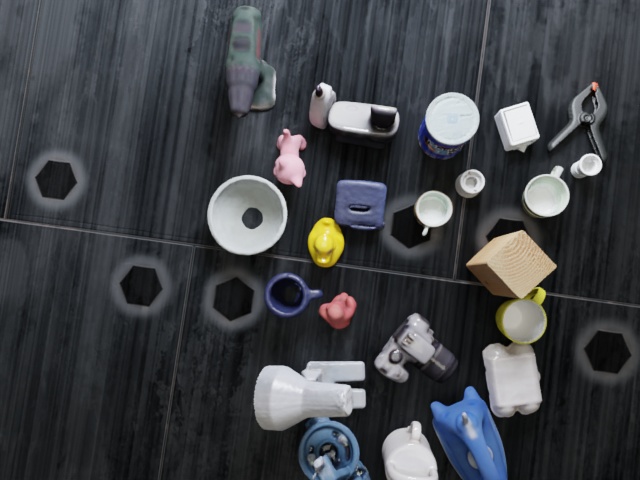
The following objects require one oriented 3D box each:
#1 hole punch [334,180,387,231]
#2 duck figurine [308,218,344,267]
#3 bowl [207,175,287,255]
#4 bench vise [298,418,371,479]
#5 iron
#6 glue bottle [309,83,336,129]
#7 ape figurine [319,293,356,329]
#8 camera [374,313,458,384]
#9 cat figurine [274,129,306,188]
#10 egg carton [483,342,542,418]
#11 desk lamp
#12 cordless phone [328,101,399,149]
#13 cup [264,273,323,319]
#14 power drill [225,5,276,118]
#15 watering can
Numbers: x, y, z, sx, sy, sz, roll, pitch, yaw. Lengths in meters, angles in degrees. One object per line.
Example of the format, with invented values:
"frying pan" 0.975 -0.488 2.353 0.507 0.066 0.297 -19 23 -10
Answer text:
"hole punch" 0.085 -0.071 1.189 0.108 0.091 0.101 5 87 4
"duck figurine" 0.011 0.004 1.192 0.077 0.086 0.105 5 87 4
"bowl" -0.148 -0.050 1.209 0.167 0.075 0.167 0 87 3
"bench vise" 0.044 0.439 1.097 0.207 0.220 0.121 40 90 5
"iron" 0.317 0.431 1.122 0.118 0.141 0.258 -25 86 2
"glue bottle" 0.003 -0.284 1.165 0.037 0.173 0.078 23 88 5
"ape figurine" 0.036 0.148 1.179 0.077 0.092 0.076 1 87 4
"camera" 0.201 0.241 1.160 0.137 0.101 0.143 39 89 5
"cat figurine" -0.064 -0.167 1.190 0.067 0.118 0.128 -3 86 3
"egg carton" 0.390 0.281 1.163 0.107 0.069 0.150 -9 86 3
"desk lamp" -0.012 0.296 1.112 0.203 0.213 0.118 -3 86 3
"cordless phone" 0.089 -0.252 1.152 0.147 0.185 0.094 6 87 4
"cup" -0.051 0.113 1.184 0.117 0.095 0.092 -4 86 3
"power drill" -0.141 -0.337 1.158 0.075 0.208 0.230 0 87 4
"watering can" 0.175 0.445 1.103 0.101 0.194 0.173 -13 86 3
